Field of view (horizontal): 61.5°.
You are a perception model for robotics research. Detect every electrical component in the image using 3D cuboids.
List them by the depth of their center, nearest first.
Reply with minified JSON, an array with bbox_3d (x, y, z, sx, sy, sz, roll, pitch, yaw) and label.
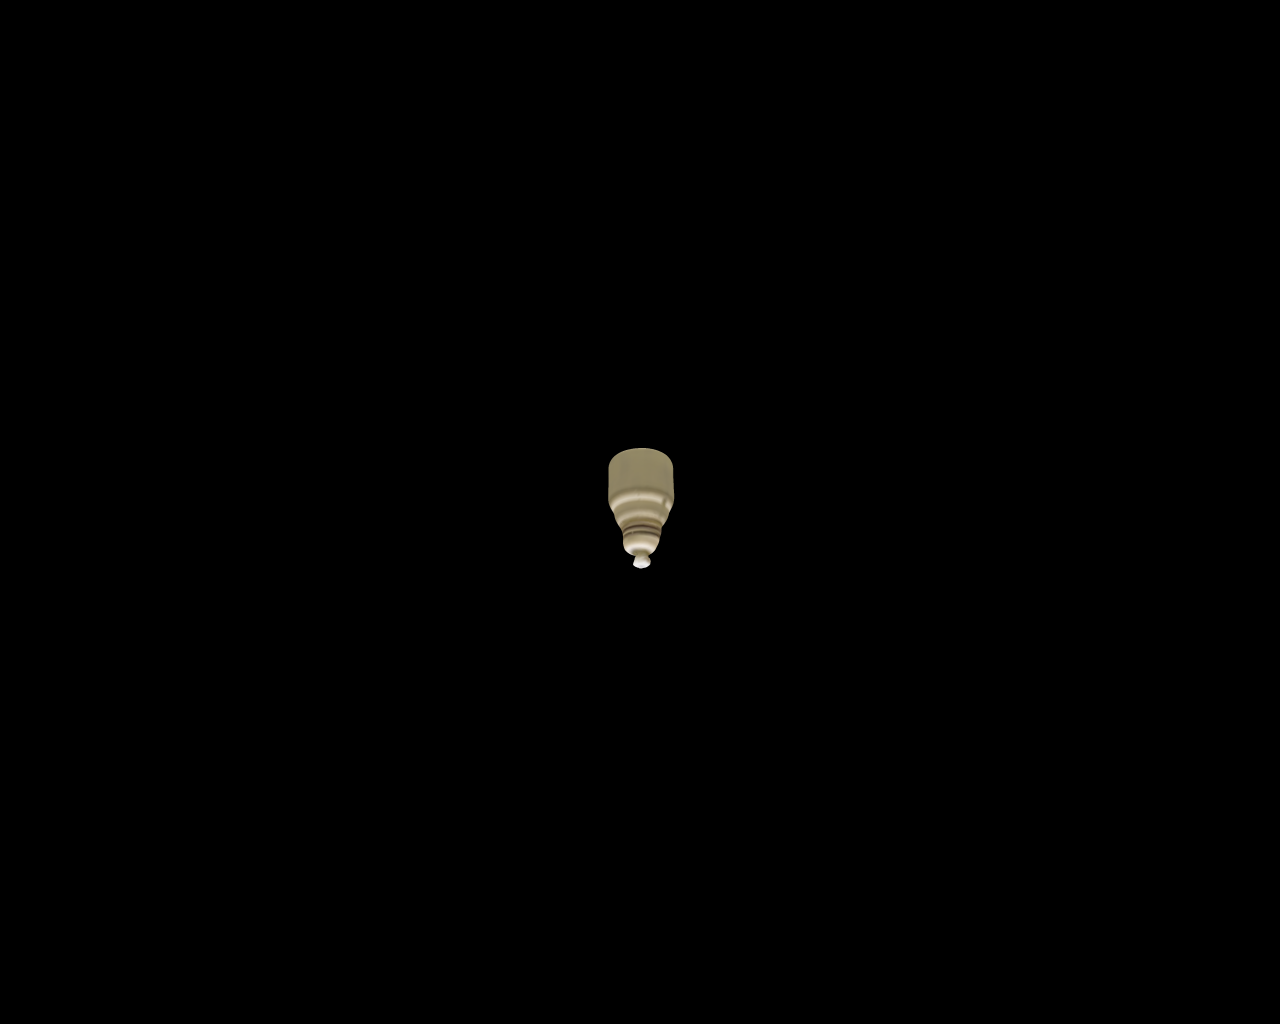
[{"bbox_3d":[0.001,-0.003,0.650,0.040,0.078,0.040,0,-27,0],"label":"electrical component"}]
